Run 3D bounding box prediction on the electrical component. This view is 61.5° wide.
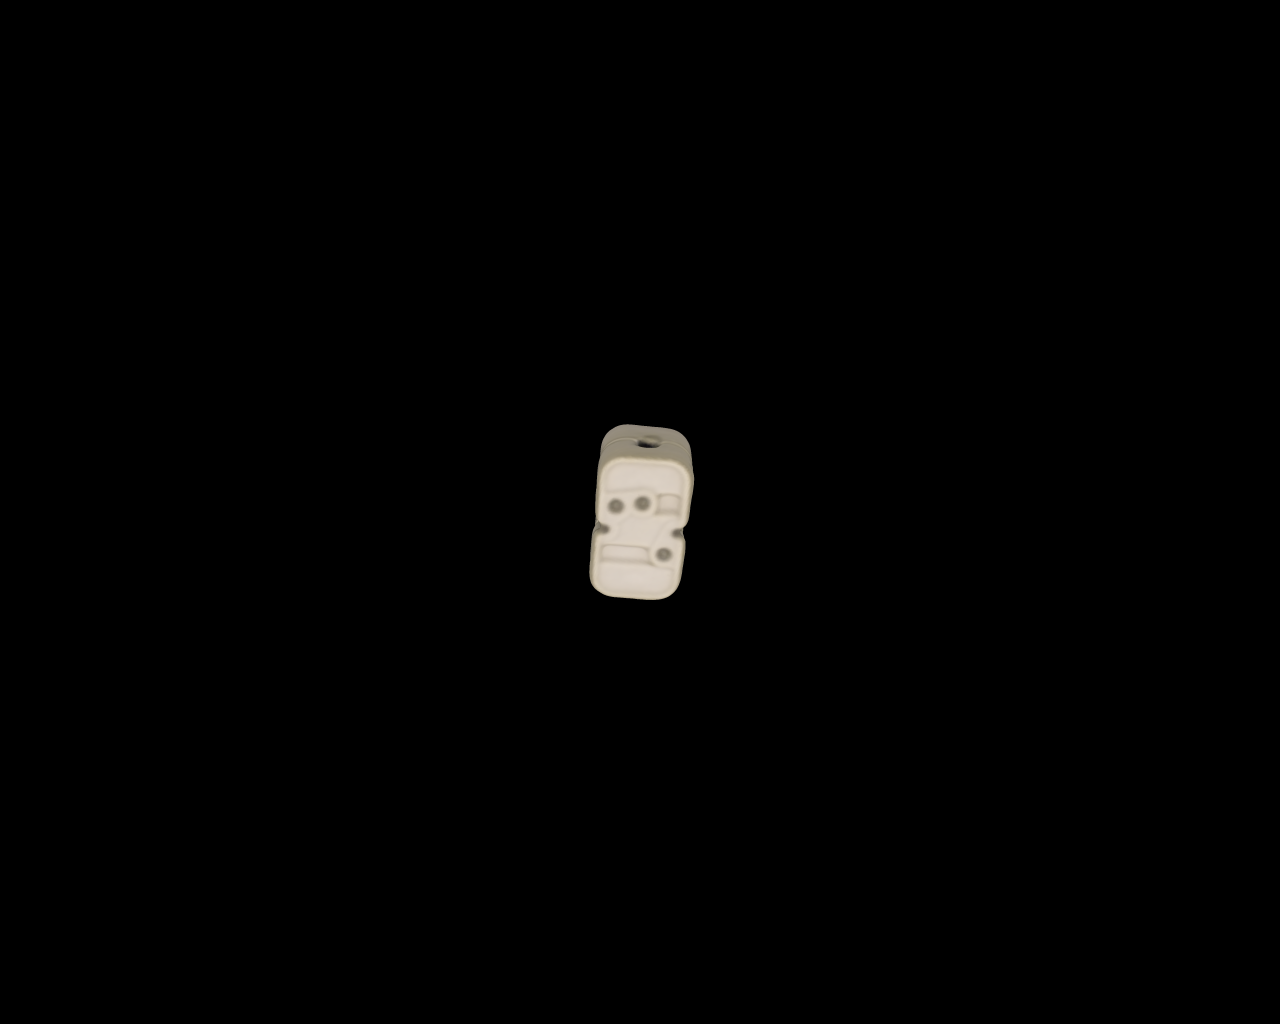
[{"bbox_3d":[0.001,-0.003,0.650,0.054,0.095,0.059,4,28,-2],"label":"electrical component"}]
